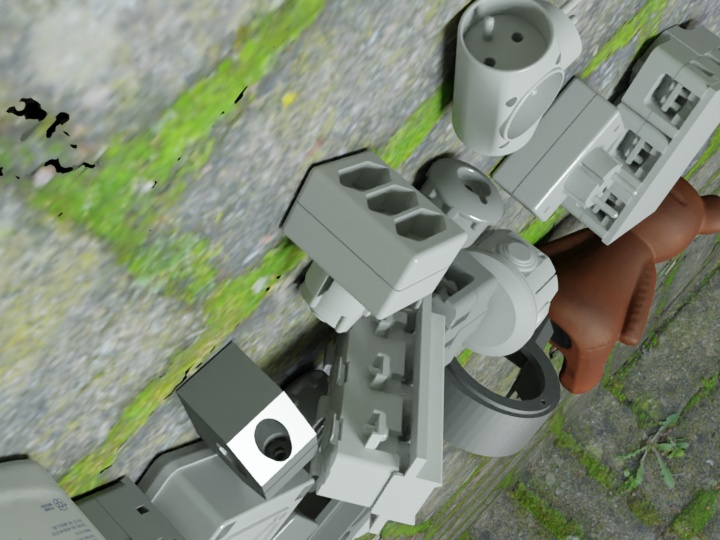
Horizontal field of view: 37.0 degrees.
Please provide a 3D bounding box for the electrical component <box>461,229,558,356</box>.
[{"bbox_3d":[0.093,0.015,0.744,0.051,0.080,0.080,-37,160,-45],"label":"electrical component"}]

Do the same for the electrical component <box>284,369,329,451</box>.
[{"bbox_3d":[-0.022,0.097,0.674,0.048,0.062,0.048,-42,161,-18],"label":"electrical component"}]

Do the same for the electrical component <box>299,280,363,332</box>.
[{"bbox_3d":[0.000,0.000,0.559,0.065,0.044,0.044,-46,163,10],"label":"electrical component"}]

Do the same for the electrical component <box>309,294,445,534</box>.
[{"bbox_3d":[0.011,0.077,0.623,0.121,0.063,0.078,-84,-166,-45],"label":"electrical component"}]

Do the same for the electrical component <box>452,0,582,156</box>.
[{"bbox_3d":[0.080,-0.103,0.518,0.079,0.044,0.077,-43,162,-14],"label":"electrical component"}]

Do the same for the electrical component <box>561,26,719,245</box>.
[{"bbox_3d":[0.221,-0.104,0.817,0.089,0.062,0.150,-29,155,-45],"label":"electrical component"}]

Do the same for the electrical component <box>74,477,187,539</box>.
[{"bbox_3d":[-0.145,0.196,0.554,0.150,0.089,0.062,-55,161,22],"label":"electrical component"}]

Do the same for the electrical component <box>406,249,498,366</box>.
[{"bbox_3d":[0.046,0.028,0.709,0.056,0.050,0.089,-31,156,-43],"label":"electrical component"}]

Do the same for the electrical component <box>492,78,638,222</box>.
[{"bbox_3d":[0.143,-0.065,0.695,0.083,0.076,0.047,-50,162,7],"label":"electrical component"}]

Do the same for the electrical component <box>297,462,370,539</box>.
[{"bbox_3d":[-0.016,0.167,0.838,0.121,0.063,0.079,-52,162,13],"label":"electrical component"}]

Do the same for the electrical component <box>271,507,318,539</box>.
[{"bbox_3d":[-0.083,0.191,0.756,0.099,0.048,0.099,-46,162,-7],"label":"electrical component"}]

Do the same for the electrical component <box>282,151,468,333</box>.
[{"bbox_3d":[-0.001,-0.004,0.504,0.047,0.066,0.076,-25,151,-51],"label":"electrical component"}]

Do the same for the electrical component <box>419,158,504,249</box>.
[{"bbox_3d":[0.047,-0.028,0.604,0.048,0.048,0.062,-24,158,-52],"label":"electrical component"}]

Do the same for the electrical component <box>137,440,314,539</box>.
[{"bbox_3d":[-0.096,0.154,0.633,0.108,0.056,0.109,-54,161,18],"label":"electrical component"}]

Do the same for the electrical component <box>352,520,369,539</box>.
[{"bbox_3d":[0.009,0.179,0.925,0.061,0.062,0.096,-52,162,14],"label":"electrical component"}]
